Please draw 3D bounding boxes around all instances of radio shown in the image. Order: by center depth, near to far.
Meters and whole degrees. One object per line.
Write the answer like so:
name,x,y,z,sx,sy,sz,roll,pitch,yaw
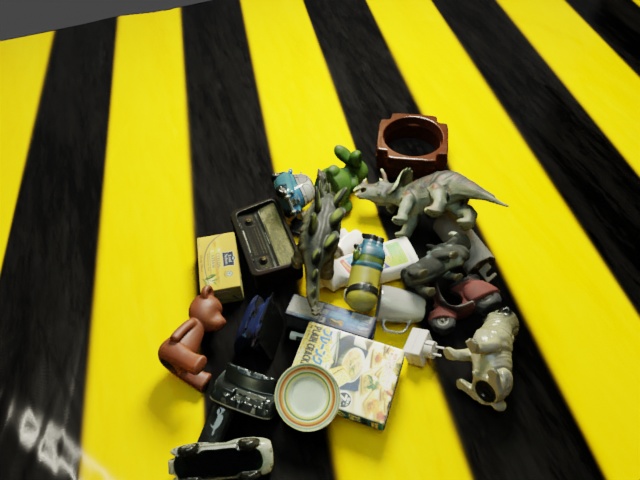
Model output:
radio,-0.137,0.008,1.356,0.131,0.073,0.230,-18,52,-11

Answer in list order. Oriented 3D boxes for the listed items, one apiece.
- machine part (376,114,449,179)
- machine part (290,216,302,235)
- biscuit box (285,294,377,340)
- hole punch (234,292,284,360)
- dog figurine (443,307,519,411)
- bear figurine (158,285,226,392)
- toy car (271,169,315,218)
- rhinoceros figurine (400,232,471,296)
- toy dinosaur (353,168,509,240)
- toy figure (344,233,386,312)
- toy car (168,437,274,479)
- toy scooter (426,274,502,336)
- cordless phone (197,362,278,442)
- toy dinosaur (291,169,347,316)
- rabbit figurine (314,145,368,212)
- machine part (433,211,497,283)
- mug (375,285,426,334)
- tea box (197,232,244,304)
machine part,0.266,-0.269,1.550,0.201,0.087,0.201,5,53,7
machine part,-0.016,-0.018,1.395,0.139,0.039,0.084,21,60,16
biscuit box,0.025,0.185,1.213,0.203,0.062,0.059,15,53,14
hole punch,-0.145,0.192,1.189,0.092,0.115,0.142,7,51,19
dog figurine,0.381,0.246,1.135,0.190,0.121,0.172,-19,87,-35
bear figurine,-0.258,0.208,1.179,0.132,0.120,0.196,25,51,17
toy car,-0.064,-0.129,1.410,0.103,0.109,0.162,-22,23,-3
rhinoceros figurine,0.274,0.052,1.232,0.190,0.073,0.112,-33,21,-16
toy dinosaur,0.281,-0.112,1.322,0.405,0.131,0.192,-6,56,38
toy figure,0.103,0.073,1.219,0.082,0.089,0.180,14,80,8
toy car,-0.190,0.423,1.028,0.202,0.056,0.073,-6,83,-1
toy scooter,0.314,0.130,1.237,0.184,0.075,0.135,-23,52,-9
cordless phone,-0.165,0.356,1.089,0.147,0.088,0.184,16,65,13
toy dinosaur,-0.002,-0.004,1.203,0.105,0.198,0.471,7,51,-7
rabbit figurine,0.065,-0.179,1.464,0.121,0.158,0.170,23,40,32
machine part,0.354,0.009,1.328,0.079,0.079,0.243,-20,54,-13
mug,0.184,0.160,1.216,0.107,0.080,0.109,7,56,2
tea box,-0.245,0.070,1.316,0.098,0.068,0.170,-12,51,-6
